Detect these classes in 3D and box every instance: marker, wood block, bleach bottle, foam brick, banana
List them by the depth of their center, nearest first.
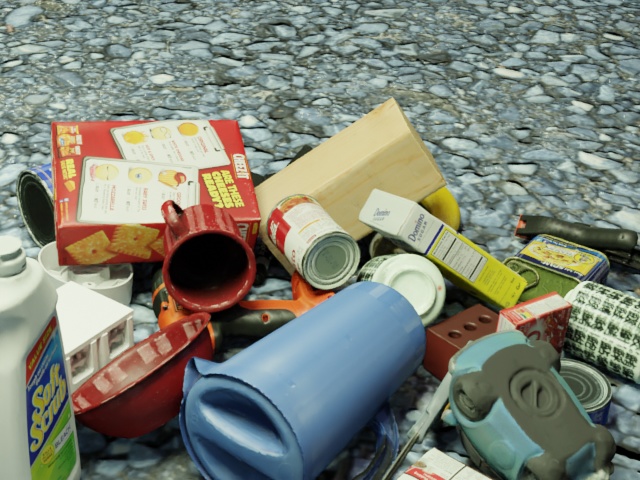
[{"bbox_3d":[-0.245,0.115,0.854,0.068,0.251,0.102,12,32,16],"label":"bleach bottle"},{"bbox_3d":[0.151,0.109,1.088,0.078,0.051,0.053,-21,38,-34],"label":"foam brick"},{"bbox_3d":[0.028,-0.058,1.224,0.206,0.090,0.091,-32,30,11],"label":"wood block"},{"bbox_3d":[-0.065,0.017,1.259,0.020,0.020,0.121,6,31,6],"label":"marker"},{"bbox_3d":[0.139,-0.047,1.364,0.069,0.037,0.198,-2,31,-7],"label":"banana"}]

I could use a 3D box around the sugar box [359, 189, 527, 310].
[{"bbox_3d":[0.131,0.012,1.144,0.176,0.048,0.093,30,-2,-27],"label":"sugar box"}]

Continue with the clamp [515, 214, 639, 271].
[{"bbox_3d":[0.309,-0.002,1.255,0.172,0.120,0.039,13,75,24],"label":"clamp"}]

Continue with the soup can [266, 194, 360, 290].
[{"bbox_3d":[-0.007,0.001,1.131,0.068,0.068,0.102,-11,29,-21],"label":"soup can"}]

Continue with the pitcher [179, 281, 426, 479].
[{"bbox_3d":[0.003,0.138,0.972,0.145,0.149,0.242,5,24,35],"label":"pitcher"}]

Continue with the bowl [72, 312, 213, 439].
[{"bbox_3d":[-0.155,0.133,0.980,0.162,0.055,0.162,-32,10,6],"label":"bowl"}]

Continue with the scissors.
[{"bbox_3d":[0.092,0.177,0.974,0.016,0.096,0.201,30,62,15],"label":"scissors"}]

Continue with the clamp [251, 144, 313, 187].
[{"bbox_3d":[-0.070,-0.069,1.386,0.164,0.036,0.210,-4,31,-11],"label":"clamp"}]

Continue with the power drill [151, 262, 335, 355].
[{"bbox_3d":[-0.084,0.066,1.142,0.187,0.057,0.184,-7,32,-12],"label":"power drill"}]

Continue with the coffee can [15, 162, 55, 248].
[{"bbox_3d":[-0.278,-0.055,1.284,0.140,0.103,0.103,-23,39,-36],"label":"coffee can"}]

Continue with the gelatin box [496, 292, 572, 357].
[{"bbox_3d":[0.209,0.103,1.065,0.073,0.089,0.030,-15,37,-27],"label":"gelatin box"}]

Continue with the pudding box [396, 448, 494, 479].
[{"bbox_3d":[0.099,0.232,0.891,0.090,0.039,0.113,25,39,32],"label":"pudding box"}]

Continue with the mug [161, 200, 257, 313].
[{"bbox_3d":[-0.123,0.006,1.079,0.093,0.117,0.081,-37,27,6],"label":"mug"}]

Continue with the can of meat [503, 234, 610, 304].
[{"bbox_3d":[0.267,0.040,1.208,0.102,0.057,0.083,21,33,27],"label":"can of meat"}]

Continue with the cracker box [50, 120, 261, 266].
[{"bbox_3d":[-0.186,-0.054,1.181,0.213,0.072,0.164,-2,48,-15],"label":"cracker box"}]

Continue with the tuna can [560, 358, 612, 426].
[{"bbox_3d":[0.239,0.153,1.037,0.086,0.034,0.086,2,31,-1],"label":"tuna can"}]
